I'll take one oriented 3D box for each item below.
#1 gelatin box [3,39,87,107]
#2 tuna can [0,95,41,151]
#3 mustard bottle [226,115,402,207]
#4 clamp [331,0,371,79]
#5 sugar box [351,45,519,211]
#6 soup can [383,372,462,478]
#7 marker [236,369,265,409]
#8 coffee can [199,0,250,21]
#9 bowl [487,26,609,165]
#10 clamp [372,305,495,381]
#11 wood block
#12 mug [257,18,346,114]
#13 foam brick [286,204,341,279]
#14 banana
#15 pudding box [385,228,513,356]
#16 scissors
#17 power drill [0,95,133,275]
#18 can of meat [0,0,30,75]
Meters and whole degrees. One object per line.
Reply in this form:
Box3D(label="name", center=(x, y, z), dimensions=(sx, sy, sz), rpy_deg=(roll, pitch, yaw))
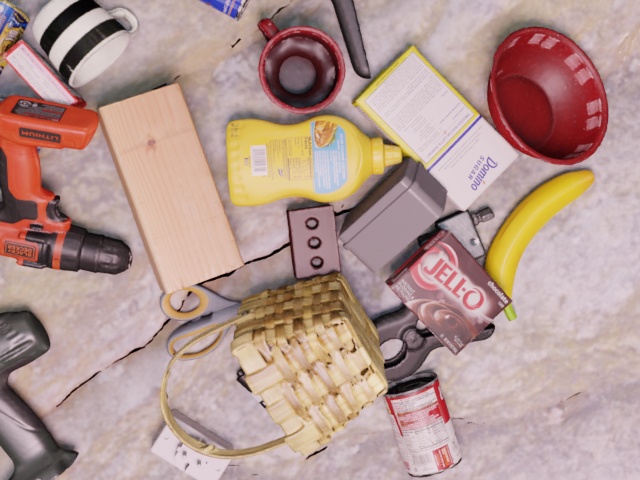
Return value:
Box3D(label="gelatin box", center=(-0.296, -0.171, 1.150), dimensions=(0.030, 0.073, 0.089), rpy_deg=(-43, 97, -1))
Box3D(label="tuna can", center=(-0.348, -0.115, 1.169), dimensions=(0.086, 0.034, 0.086), rpy_deg=(0, 94, -5))
Box3D(label="mustard bottle", center=(-0.006, -0.089, 1.180), dimensions=(0.191, 0.058, 0.096), rpy_deg=(-3, 89, 1))
Box3D(label="clamp", center=(0.024, -0.293, 1.189), dimensions=(0.210, 0.036, 0.164), rpy_deg=(32, 91, -4))
Box3D(label="sugar box", center=(0.130, -0.126, 1.206), dimensions=(0.093, 0.048, 0.176), rpy_deg=(-45, 100, -1))
Box3D(label="soup can", center=(0.116, 0.210, 1.215), dimensions=(0.068, 0.068, 0.102), rpy_deg=(-18, 96, -4))
Box3D(label="marker", center=(-0.052, 0.193, 1.223), dimensions=(0.020, 0.020, 0.121), rpy_deg=(-43, 96, -1))
Box3D(label="coffee can", center=(-0.128, -0.312, 1.142), dimensions=(0.140, 0.103, 0.103), rpy_deg=(26, 91, -6))
Box3D(label="bowl", center=(0.243, -0.153, 1.192), dimensions=(0.161, 0.055, 0.162), rpy_deg=(7, 74, -25))
Box3D(label="clamp", center=(0.114, 0.111, 1.223), dimensions=(0.120, 0.039, 0.171), rpy_deg=(44, 98, -8))
Box3D(label="wood block", center=(-0.163, -0.055, 1.156), dimensions=(0.090, 0.090, 0.206), rpy_deg=(-20, 95, -12))
Box3D(label="mug", center=(-0.030, -0.192, 1.169), dimensions=(0.093, 0.081, 0.117), rpy_deg=(-40, 96, -2))
Box3D(label="foam brick", center=(-0.008, 0.001, 1.198), dimensions=(0.053, 0.051, 0.078), rpy_deg=(-8, 95, -4))
Box3D(label="banana", center=(0.241, -0.007, 1.230), dimensions=(0.069, 0.037, 0.198), rpy_deg=(29, 92, -25))
Box3D(label="pudding box", center=(0.141, 0.057, 1.177), dimensions=(0.090, 0.039, 0.113), rpy_deg=(-44, 104, -1))
Box3D(label="scissors", center=(-0.094, 0.063, 1.213), dimensions=(0.201, 0.016, 0.096), rpy_deg=(-32, 96, -3))
Box3D(label="power drill", center=(-0.282, -0.051, 1.132), dimensions=(0.184, 0.057, 0.188), rpy_deg=(11, 120, -7))
Box3D(label="can of meat", center=(-0.354, -0.216, 1.129), dimensions=(0.057, 0.102, 0.084), rpy_deg=(28, 89, -6))
